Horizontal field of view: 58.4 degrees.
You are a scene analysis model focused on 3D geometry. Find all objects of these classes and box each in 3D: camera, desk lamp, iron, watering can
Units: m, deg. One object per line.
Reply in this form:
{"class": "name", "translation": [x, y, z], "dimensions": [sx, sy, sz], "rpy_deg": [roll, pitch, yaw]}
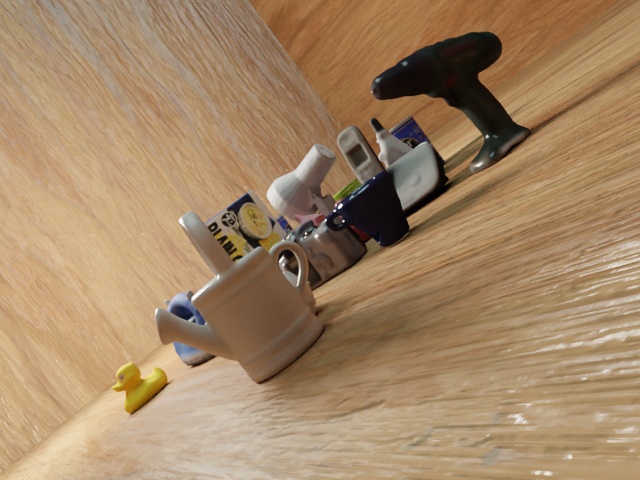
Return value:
{"class": "camera", "translation": [0.009, 0.004, 0.983], "dimensions": [0.143, 0.101, 0.137], "rpy_deg": [-34, 5, 38]}
{"class": "desk lamp", "translation": [0.012, -0.095, 1.287], "dimensions": [0.203, 0.213, 0.118], "rpy_deg": [-35, 5, 27]}
{"class": "iron", "translation": [-0.237, 0.154, 1.123], "dimensions": [0.119, 0.141, 0.257], "rpy_deg": [-40, 5, -31]}
{"class": "watering can", "translation": [-0.097, 0.055, 0.628], "dimensions": [0.173, 0.194, 0.100], "rpy_deg": [-40, 5, -33]}

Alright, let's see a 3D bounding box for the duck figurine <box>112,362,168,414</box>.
{"class": "duck figurine", "translation": [-0.372, 0.289, 1.168], "dimensions": [0.105, 0.086, 0.077], "rpy_deg": [-40, 5, -31]}

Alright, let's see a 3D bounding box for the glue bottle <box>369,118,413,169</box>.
{"class": "glue bottle", "translation": [0.144, -0.151, 1.048], "dimensions": [0.078, 0.173, 0.037], "rpy_deg": [-35, 5, 28]}

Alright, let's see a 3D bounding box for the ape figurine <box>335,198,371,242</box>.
{"class": "ape figurine", "translation": [0.064, -0.040, 1.071], "dimensions": [0.077, 0.092, 0.076], "rpy_deg": [-35, 5, 33]}

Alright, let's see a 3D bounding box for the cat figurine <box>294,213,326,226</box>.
{"class": "cat figurine", "translation": [-0.011, -0.010, 1.208], "dimensions": [0.067, 0.118, 0.127], "rpy_deg": [-39, 4, -17]}

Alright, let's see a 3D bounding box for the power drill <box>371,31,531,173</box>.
{"class": "power drill", "translation": [0.215, -0.213, 0.879], "dimensions": [0.230, 0.208, 0.075], "rpy_deg": [-39, 4, -20]}

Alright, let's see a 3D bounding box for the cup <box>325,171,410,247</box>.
{"class": "cup", "translation": [0.074, -0.030, 0.829], "dimensions": [0.117, 0.095, 0.092], "rpy_deg": [-36, 4, 16]}

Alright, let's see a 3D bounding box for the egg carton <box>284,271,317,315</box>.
{"class": "egg carton", "translation": [-0.069, 0.100, 0.778], "dimensions": [0.107, 0.069, 0.150], "rpy_deg": [-39, 4, -25]}

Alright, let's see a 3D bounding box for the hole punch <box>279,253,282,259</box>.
{"class": "hole punch", "translation": [-0.044, 0.038, 1.132], "dimensions": [0.108, 0.091, 0.101], "rpy_deg": [-36, 4, 17]}

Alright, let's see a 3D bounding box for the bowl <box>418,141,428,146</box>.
{"class": "bowl", "translation": [0.185, -0.136, 1.241], "dimensions": [0.167, 0.075, 0.167], "rpy_deg": [-37, 4, 3]}

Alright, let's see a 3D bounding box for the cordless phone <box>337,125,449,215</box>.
{"class": "cordless phone", "translation": [0.120, -0.135, 0.989], "dimensions": [0.147, 0.185, 0.094], "rpy_deg": [-35, 5, 31]}
